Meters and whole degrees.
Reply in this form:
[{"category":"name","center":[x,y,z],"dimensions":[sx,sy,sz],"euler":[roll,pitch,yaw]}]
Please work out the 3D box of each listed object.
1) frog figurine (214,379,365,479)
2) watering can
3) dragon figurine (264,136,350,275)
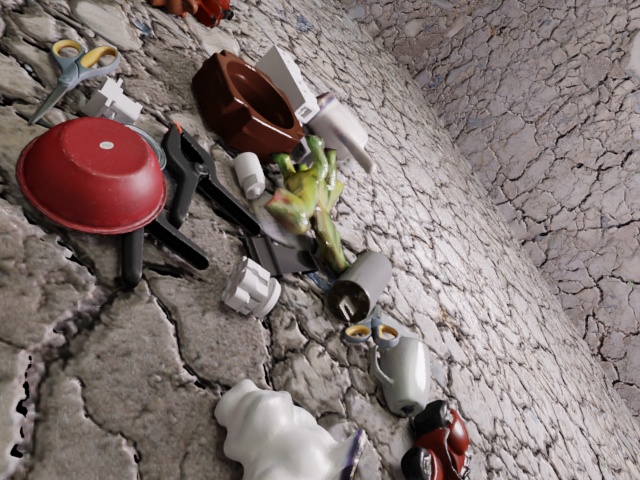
[{"category":"frog figurine","center":[-0.044,0.223,0.526],"dimensions":[0.160,0.120,0.140],"euler":[18,31,13]},{"category":"watering can","center":[0.053,-0.260,1.260],"dimensions":[0.223,0.103,0.351],"euler":[47,8,-12]},{"category":"dragon figurine","center":[0.003,-0.049,0.971],"dimensions":[0.407,0.121,0.246],"euler":[23,53,-65]}]
